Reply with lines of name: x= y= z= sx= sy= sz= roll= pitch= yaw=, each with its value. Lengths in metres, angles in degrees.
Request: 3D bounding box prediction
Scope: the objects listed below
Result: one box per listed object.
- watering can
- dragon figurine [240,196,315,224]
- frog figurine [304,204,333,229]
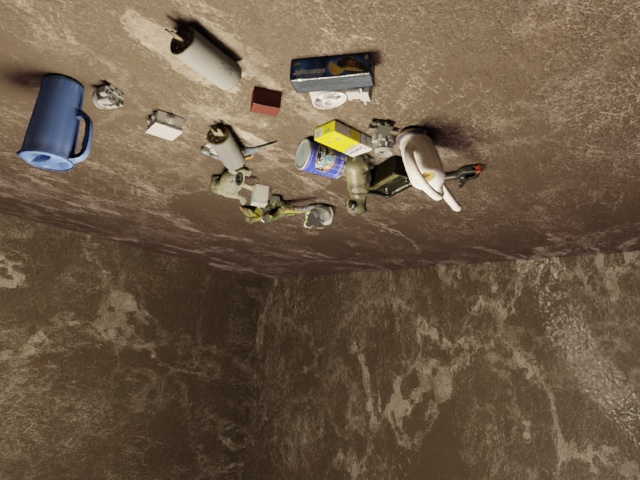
watering can: x=0.337 y=-0.215 z=1.591 sx=0.103 sy=0.229 sz=0.344 roll=-26 pitch=152 yaw=27
dragon figurine: x=-0.187 y=-0.136 z=2.335 sx=0.410 sy=0.122 sz=0.243 roll=1 pitch=-178 yaw=16
frog figurine: x=0.007 y=-0.118 z=2.342 sx=0.136 sy=0.122 sz=0.162 roll=-22 pitch=-172 yaw=40
